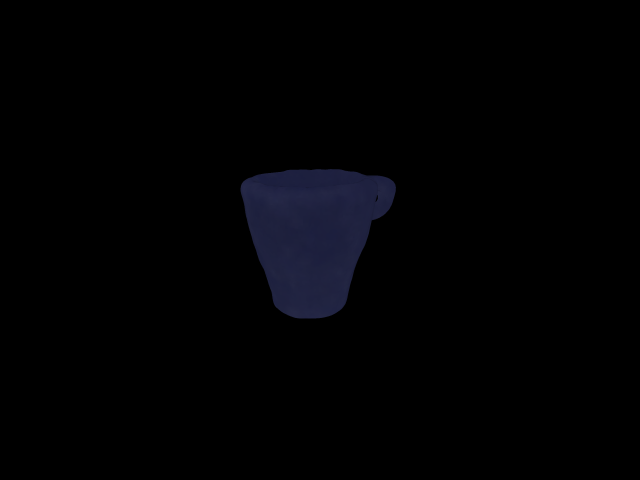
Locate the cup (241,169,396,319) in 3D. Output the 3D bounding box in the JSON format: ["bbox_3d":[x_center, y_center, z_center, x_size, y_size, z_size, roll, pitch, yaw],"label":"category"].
[{"bbox_3d":[0.004,0.001,0.400,0.118,0.095,0.091,-10,18,-33],"label":"cup"}]
